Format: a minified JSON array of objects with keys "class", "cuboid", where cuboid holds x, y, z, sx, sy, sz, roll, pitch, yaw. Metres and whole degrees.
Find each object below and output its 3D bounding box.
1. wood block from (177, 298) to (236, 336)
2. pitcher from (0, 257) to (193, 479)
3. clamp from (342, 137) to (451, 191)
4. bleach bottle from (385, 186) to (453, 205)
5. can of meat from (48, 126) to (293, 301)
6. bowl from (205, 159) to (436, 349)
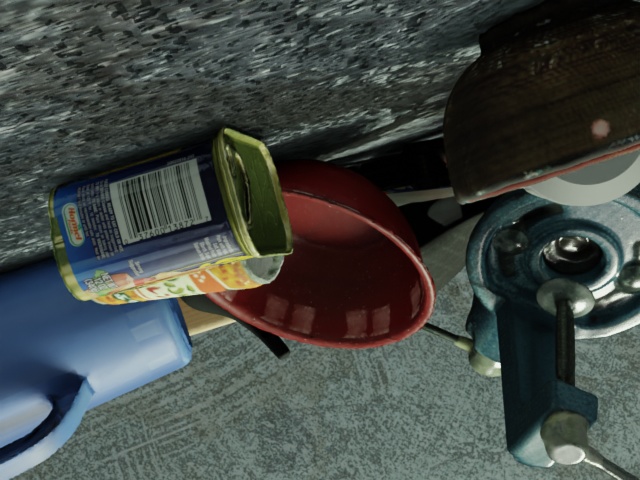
[{"class":"wood block","cuboid":[-0.115,0.037,0.930,0.206,0.091,0.090,-18,178,17]},{"class":"pitcher","cuboid":[-0.220,0.091,0.780,0.242,0.149,0.145,-21,178,-5]},{"class":"clamp","cuboid":[0.069,-0.053,0.783,0.165,0.036,0.209,-9,-176,13]},{"class":"bleach bottle","cuboid":[0.056,-0.020,0.904,0.103,0.068,0.250,17,-162,40]},{"class":"can of meat","cuboid":[-0.065,-0.010,0.484,0.084,0.057,0.102,-15,178,9]},{"class":"bowl","cuboid":[-0.004,0.001,0.647,0.162,0.162,0.055,-19,-139,43]}]
